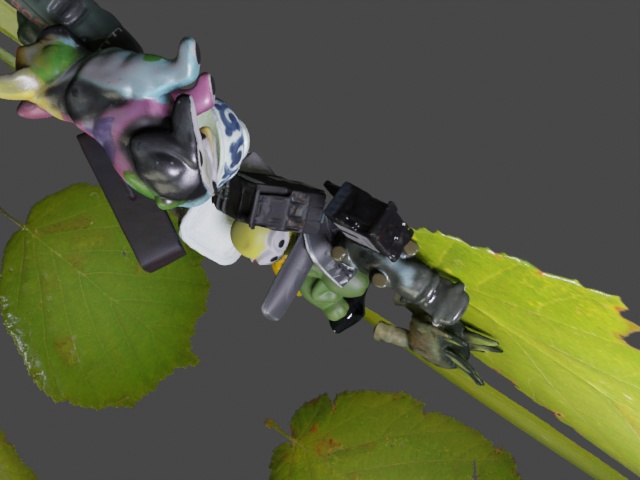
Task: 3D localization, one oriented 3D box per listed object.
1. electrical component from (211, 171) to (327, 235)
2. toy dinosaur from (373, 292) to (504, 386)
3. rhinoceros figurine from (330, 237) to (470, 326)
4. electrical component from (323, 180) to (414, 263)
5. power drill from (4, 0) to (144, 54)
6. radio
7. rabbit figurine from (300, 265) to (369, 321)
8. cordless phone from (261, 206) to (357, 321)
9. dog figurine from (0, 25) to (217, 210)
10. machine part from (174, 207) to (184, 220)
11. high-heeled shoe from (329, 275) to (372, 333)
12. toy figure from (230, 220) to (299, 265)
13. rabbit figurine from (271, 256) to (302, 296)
[{"bbox_3d":[-0.059,-0.050,0.703,0.134,0.058,0.115,4,-164,-37],"label":"electrical component"},{"bbox_3d":[0.202,0.164,0.919,0.199,0.105,0.471,23,176,29],"label":"toy dinosaur"},{"bbox_3d":[0.101,0.044,0.696,0.191,0.073,0.112,32,170,28],"label":"rhinoceros figurine"},{"bbox_3d":[0.042,-0.028,0.614,0.119,0.048,0.074,28,169,36],"label":"electrical component"},{"bbox_3d":[-0.295,-0.240,0.652,0.231,0.086,0.207,41,174,-29],"label":"power drill"},{"bbox_3d":[-0.295,-0.063,0.860,0.229,0.073,0.131,64,166,3],"label":"radio"},{"bbox_3d":[0.025,0.054,0.953,0.159,0.121,0.170,42,162,-12],"label":"rabbit figurine"},{"bbox_3d":[-0.010,0.051,0.808,0.089,0.184,0.146,26,169,28],"label":"cordless phone"},{"bbox_3d":[-0.217,-0.122,0.537,0.219,0.191,0.108,-2,176,4],"label":"dog figurine"},{"bbox_3d":[-0.214,-0.077,1.062,0.079,0.079,0.243,35,-160,5],"label":"machine part"},{"bbox_3d":[0.041,0.119,1.145,0.086,0.145,0.249,38,170,-14],"label":"high-heeled shoe"},{"bbox_3d":[-0.067,-0.012,0.836,0.089,0.082,0.180,10,-164,21],"label":"toy figure"},{"bbox_3d":[-0.057,0.011,1.152,0.162,0.122,0.173,43,161,18],"label":"rabbit figurine"}]
